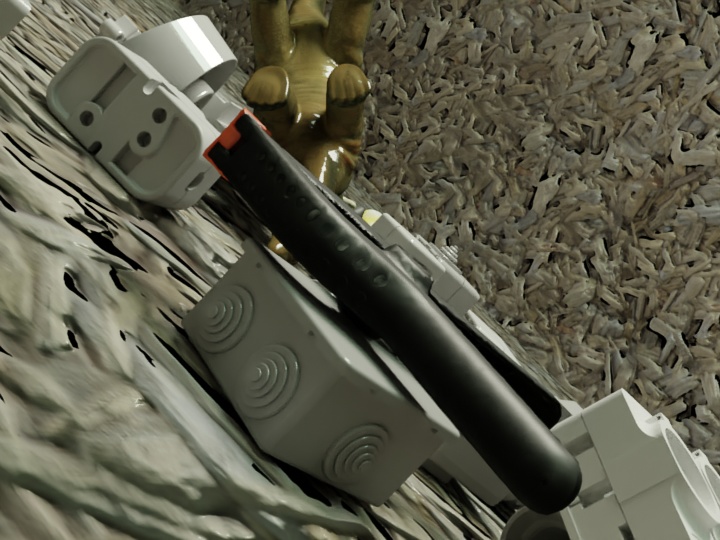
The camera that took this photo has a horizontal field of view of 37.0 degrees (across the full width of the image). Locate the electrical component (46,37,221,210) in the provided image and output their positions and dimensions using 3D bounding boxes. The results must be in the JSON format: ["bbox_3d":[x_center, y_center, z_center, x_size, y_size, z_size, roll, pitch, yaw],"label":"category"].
[{"bbox_3d":[-0.123,-0.081,0.615,0.095,0.053,0.059,45,6,11],"label":"electrical component"}]

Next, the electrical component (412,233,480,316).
[{"bbox_3d":[0.051,0.021,0.871,0.061,0.096,0.061,41,6,-27],"label":"electrical component"}]

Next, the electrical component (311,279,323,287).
[{"bbox_3d":[-0.017,0.028,0.634,0.044,0.044,0.065,46,11,28],"label":"electrical component"}]

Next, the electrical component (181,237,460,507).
[{"bbox_3d":[-0.018,0.044,0.446,0.100,0.048,0.099,38,8,-47],"label":"electrical component"}]

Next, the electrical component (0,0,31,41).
[{"bbox_3d":[-0.211,-0.161,0.573,0.057,0.058,0.078,43,5,-38],"label":"electrical component"}]

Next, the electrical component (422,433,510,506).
[{"bbox_3d":[0.059,0.084,0.633,0.062,0.061,0.096,41,6,-27],"label":"electrical component"}]

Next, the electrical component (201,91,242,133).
[{"bbox_3d":[-0.125,-0.110,0.778,0.081,0.063,0.042,44,6,6],"label":"electrical component"}]

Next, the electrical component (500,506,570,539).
[{"bbox_3d":[0.104,0.149,0.554,0.055,0.045,0.045,39,7,-43],"label":"electrical component"}]

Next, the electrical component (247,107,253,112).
[{"bbox_3d":[-0.081,-0.109,1.090,0.121,0.063,0.078,40,6,-30],"label":"electrical component"}]

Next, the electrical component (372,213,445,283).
[{"bbox_3d":[0.000,0.000,0.735,0.047,0.083,0.075,38,8,-47],"label":"electrical component"}]

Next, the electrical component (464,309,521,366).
[{"bbox_3d":[0.098,0.082,0.935,0.061,0.061,0.096,42,6,-9],"label":"electrical component"}]

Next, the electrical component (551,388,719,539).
[{"bbox_3d":[0.159,0.158,0.507,0.105,0.060,0.186,38,26,-44],"label":"electrical component"}]

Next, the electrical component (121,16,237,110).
[{"bbox_3d":[-0.131,-0.125,0.693,0.064,0.099,0.099,49,5,-2],"label":"electrical component"}]

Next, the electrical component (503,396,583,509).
[{"bbox_3d":[0.104,0.117,0.684,0.057,0.078,0.058,12,27,-43],"label":"electrical component"}]

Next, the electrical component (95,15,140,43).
[{"bbox_3d":[-0.177,-0.158,0.834,0.055,0.048,0.066,46,-17,7],"label":"electrical component"}]
